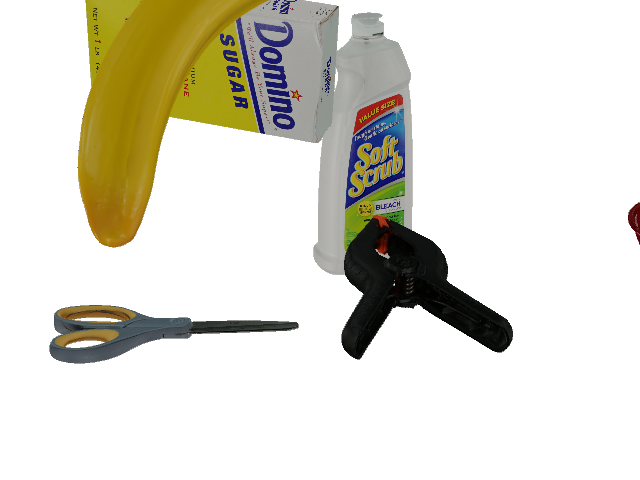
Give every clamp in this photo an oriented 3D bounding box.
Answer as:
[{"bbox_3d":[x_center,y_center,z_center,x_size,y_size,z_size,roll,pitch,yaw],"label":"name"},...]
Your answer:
[{"bbox_3d":[0.072,0.034,0.791,0.120,0.039,0.171,8,31,-6],"label":"clamp"}]

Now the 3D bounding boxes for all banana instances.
[{"bbox_3d":[-0.062,-0.086,0.493,0.070,0.197,0.037,28,-25,17],"label":"banana"}]

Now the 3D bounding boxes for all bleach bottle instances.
[{"bbox_3d":[0.041,-0.096,1.054,0.102,0.251,0.068,-10,24,-17],"label":"bleach bottle"}]

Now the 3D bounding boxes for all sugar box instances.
[{"bbox_3d":[-0.078,-0.131,0.762,0.176,0.093,0.048,12,34,15],"label":"sugar box"}]

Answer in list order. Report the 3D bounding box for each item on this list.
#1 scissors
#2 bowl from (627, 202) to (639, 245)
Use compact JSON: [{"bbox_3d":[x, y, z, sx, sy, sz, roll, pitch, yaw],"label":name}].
[{"bbox_3d":[-0.126,0.077,0.852,0.202,0.016,0.096,4,22,14],"label":"scissors"},{"bbox_3d":[0.410,0.005,1.146,0.162,0.055,0.162,-1,26,0],"label":"bowl"}]
